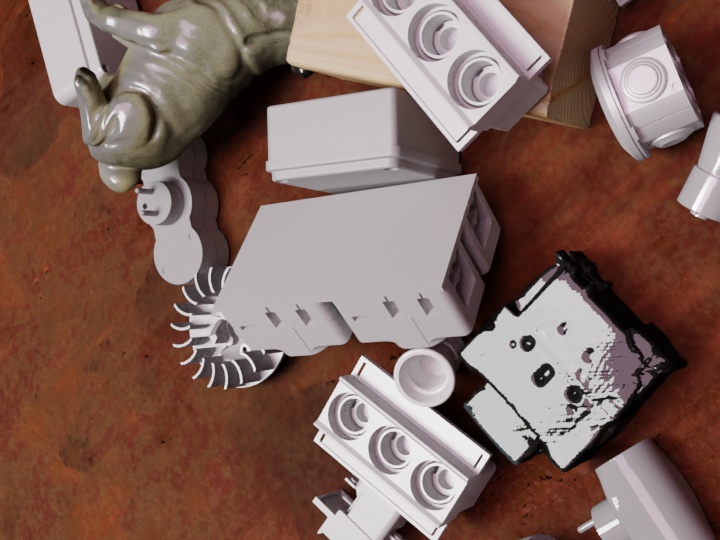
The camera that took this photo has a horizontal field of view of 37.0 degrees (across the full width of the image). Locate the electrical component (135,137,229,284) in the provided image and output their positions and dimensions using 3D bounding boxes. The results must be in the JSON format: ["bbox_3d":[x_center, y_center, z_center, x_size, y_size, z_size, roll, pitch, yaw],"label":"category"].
[{"bbox_3d":[-0.161,-0.055,0.902,0.052,0.074,0.138,-18,81,29],"label":"electrical component"}]

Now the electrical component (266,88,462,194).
[{"bbox_3d":[0.004,-0.092,0.787,0.109,0.109,0.056,-4,86,30],"label":"electrical component"}]

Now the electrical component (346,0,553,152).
[{"bbox_3d":[0.059,-0.144,0.676,0.078,0.063,0.121,-45,70,23],"label":"electrical component"}]

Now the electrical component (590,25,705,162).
[{"bbox_3d":[0.186,-0.115,0.700,0.051,0.080,0.080,-23,79,23],"label":"electrical component"}]

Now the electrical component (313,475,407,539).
[{"bbox_3d":[0.009,0.190,0.823,0.081,0.042,0.063,40,107,23],"label":"electrical component"}]

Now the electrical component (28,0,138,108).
[{"bbox_3d":[-0.232,-0.202,0.940,0.057,0.078,0.113,-23,79,31],"label":"electrical component"}]

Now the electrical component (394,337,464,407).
[{"bbox_3d":[0.054,0.067,0.783,0.044,0.065,0.044,5,108,16],"label":"electrical component"}]

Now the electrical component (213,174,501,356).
[{"bbox_3d":[0.000,0.000,0.785,0.186,0.060,0.105,-6,45,30],"label":"electrical component"}]

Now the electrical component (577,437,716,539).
[{"bbox_3d":[0.183,0.165,0.723,0.079,0.043,0.077,-39,72,25],"label":"electrical component"}]

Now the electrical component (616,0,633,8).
[{"bbox_3d":[0.192,-0.215,0.705,0.081,0.064,0.042,-33,75,25],"label":"electrical component"}]

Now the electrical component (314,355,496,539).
[{"bbox_3d":[0.035,0.129,0.796,0.121,0.063,0.078,36,107,25],"label":"electrical component"}]

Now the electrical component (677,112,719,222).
[{"bbox_3d":[0.234,-0.064,0.695,0.044,0.044,0.065,32,110,26],"label":"electrical component"}]

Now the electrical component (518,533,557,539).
[{"bbox_3d":[0.107,0.239,0.733,0.060,0.108,0.108,-20,80,34],"label":"electrical component"}]
